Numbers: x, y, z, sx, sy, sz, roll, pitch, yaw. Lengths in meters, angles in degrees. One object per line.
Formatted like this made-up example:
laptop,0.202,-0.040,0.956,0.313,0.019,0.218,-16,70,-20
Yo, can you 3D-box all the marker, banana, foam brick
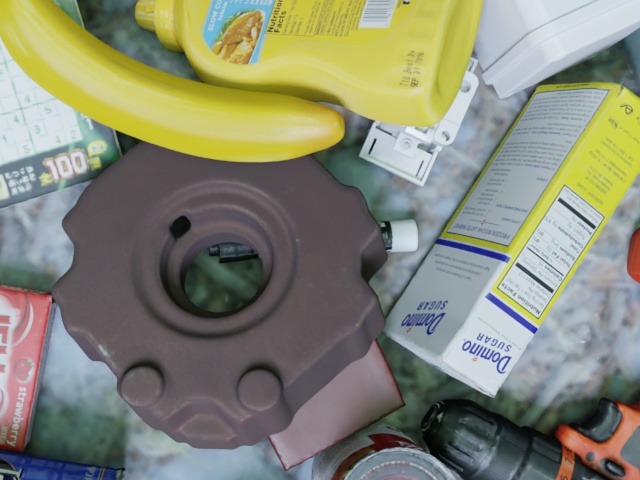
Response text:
marker,-0.004,0.001,0.619,0.121,0.020,0.020,-4,89,-6
banana,-0.086,-0.079,0.541,0.197,0.070,0.037,26,54,-4
foam brick,0.001,0.085,0.601,0.078,0.053,0.051,-28,92,-5

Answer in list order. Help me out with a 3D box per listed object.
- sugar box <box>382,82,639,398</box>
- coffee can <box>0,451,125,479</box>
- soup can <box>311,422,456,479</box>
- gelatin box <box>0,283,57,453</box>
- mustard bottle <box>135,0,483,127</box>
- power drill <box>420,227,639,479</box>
sugar box,0.110,-0.005,0.593,0.048,0.093,0.176,33,87,-18
coffee can,-0.180,0.159,0.553,0.140,0.103,0.103,10,88,-6
soup can,0.033,0.138,0.578,0.068,0.102,0.068,0,89,-7
gelatin box,-0.190,0.066,0.590,0.073,0.030,0.089,11,88,-7
mustard bottle,-0.016,-0.116,0.572,0.192,0.058,0.096,10,68,24
power drill,0.173,0.089,0.620,0.184,0.057,0.187,31,89,-9
